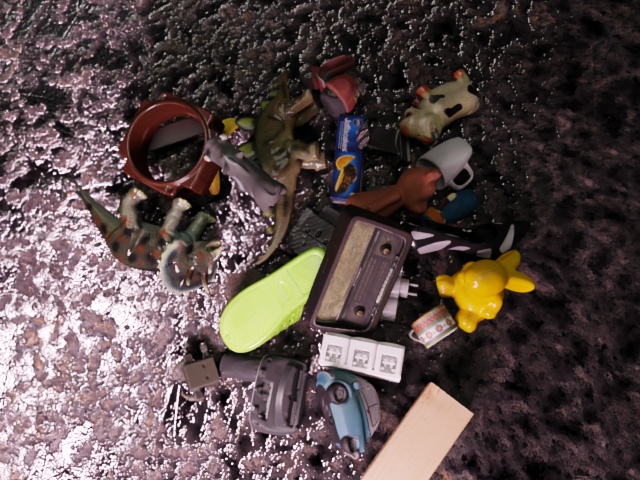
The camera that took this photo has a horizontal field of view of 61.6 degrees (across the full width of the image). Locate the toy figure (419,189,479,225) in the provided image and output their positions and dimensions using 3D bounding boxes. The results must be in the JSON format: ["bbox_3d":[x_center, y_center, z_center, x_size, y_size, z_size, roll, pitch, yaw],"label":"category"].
[{"bbox_3d":[0.253,-0.049,1.100,0.154,0.058,0.064,-30,88,-6],"label":"toy figure"}]

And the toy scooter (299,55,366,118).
[{"bbox_3d":[0.045,-0.360,1.218,0.135,0.075,0.184,-34,52,-7],"label":"toy scooter"}]

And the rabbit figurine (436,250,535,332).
[{"bbox_3d":[0.307,0.086,0.989,0.162,0.173,0.122,-19,66,5],"label":"rabbit figurine"}]

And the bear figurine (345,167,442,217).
[{"bbox_3d":[0.154,-0.065,1.069,0.196,0.120,0.131,-19,98,-3],"label":"bear figurine"}]

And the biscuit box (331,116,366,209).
[{"bbox_3d":[0.063,-0.169,1.164,0.063,0.059,0.202,3,71,8],"label":"biscuit box"}]

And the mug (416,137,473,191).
[{"bbox_3d":[0.276,-0.160,1.127,0.107,0.080,0.110,-41,66,-17],"label":"mug"}]

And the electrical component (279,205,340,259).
[{"bbox_3d":[-0.002,-0.003,1.116,0.115,0.058,0.134,31,78,13],"label":"electrical component"}]

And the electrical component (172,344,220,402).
[{"bbox_3d":[-0.243,0.266,1.060,0.078,0.045,0.102,-19,70,-30],"label":"electrical component"}]

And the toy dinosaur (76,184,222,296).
[{"bbox_3d":[-0.363,0.001,1.131,0.405,0.131,0.192,10,72,16],"label":"toy dinosaur"}]

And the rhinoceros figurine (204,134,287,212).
[{"bbox_3d":[-0.153,-0.133,1.066,0.190,0.112,0.073,42,96,15],"label":"rhinoceros figurine"}]

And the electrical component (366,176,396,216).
[{"bbox_3d":[0.132,-0.094,1.150,0.063,0.021,0.094,-6,70,4],"label":"electrical component"}]

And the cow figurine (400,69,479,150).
[{"bbox_3d":[0.258,-0.274,1.162,0.195,0.085,0.127,-27,70,-13],"label":"cow figurine"}]

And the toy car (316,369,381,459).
[{"bbox_3d":[0.060,0.305,0.981,0.103,0.109,0.161,-16,78,-18],"label":"toy car"}]

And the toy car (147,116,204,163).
[{"bbox_3d":[-0.343,-0.241,1.240,0.202,0.053,0.089,-20,90,1],"label":"toy car"}]

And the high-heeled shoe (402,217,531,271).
[{"bbox_3d":[0.278,-0.025,1.035,0.249,0.145,0.086,-24,35,3],"label":"high-heeled shoe"}]

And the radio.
[{"bbox_3d":[0.070,0.061,0.987,0.131,0.073,0.229,15,110,-17],"label":"radio"}]

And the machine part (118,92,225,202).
[{"bbox_3d":[-0.314,-0.199,1.156,0.202,0.087,0.201,26,88,10],"label":"machine part"}]

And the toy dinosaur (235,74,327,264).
[{"bbox_3d":[-0.088,-0.177,1.167,0.199,0.105,0.471,-11,63,12],"label":"toy dinosaur"}]

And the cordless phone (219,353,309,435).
[{"bbox_3d":[-0.121,0.287,1.029,0.184,0.088,0.146,4,72,20],"label":"cordless phone"}]

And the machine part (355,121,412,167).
[{"bbox_3d":[0.142,-0.207,1.150,0.139,0.039,0.084,13,75,-29],"label":"machine part"}]
